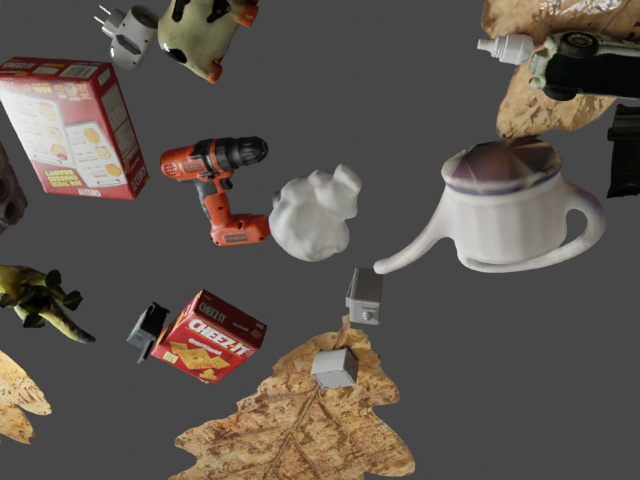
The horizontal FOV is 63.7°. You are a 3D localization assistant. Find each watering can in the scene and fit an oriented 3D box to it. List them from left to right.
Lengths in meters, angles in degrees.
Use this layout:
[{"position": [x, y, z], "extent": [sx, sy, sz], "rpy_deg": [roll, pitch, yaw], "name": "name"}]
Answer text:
[{"position": [0.227, -0.031, 0.754], "extent": [0.347, 0.106, 0.219], "rpy_deg": [-8, 128, 19], "name": "watering can"}]

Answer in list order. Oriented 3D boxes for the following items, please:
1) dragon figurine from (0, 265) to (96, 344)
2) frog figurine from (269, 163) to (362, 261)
[{"position": [-0.661, 0.104, 1.113], "extent": [0.244, 0.124, 0.400], "rpy_deg": [21, 148, 19], "name": "dragon figurine"}, {"position": [0.002, -0.040, 0.793], "extent": [0.157, 0.125, 0.136], "rpy_deg": [-23, 104, 44], "name": "frog figurine"}]
